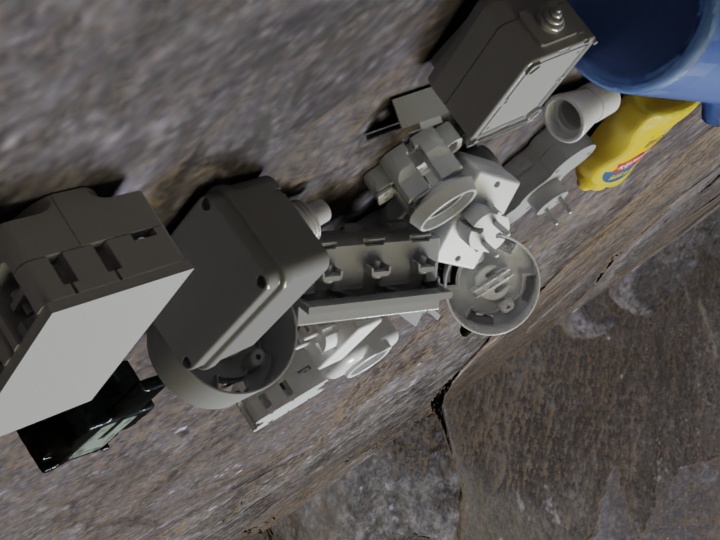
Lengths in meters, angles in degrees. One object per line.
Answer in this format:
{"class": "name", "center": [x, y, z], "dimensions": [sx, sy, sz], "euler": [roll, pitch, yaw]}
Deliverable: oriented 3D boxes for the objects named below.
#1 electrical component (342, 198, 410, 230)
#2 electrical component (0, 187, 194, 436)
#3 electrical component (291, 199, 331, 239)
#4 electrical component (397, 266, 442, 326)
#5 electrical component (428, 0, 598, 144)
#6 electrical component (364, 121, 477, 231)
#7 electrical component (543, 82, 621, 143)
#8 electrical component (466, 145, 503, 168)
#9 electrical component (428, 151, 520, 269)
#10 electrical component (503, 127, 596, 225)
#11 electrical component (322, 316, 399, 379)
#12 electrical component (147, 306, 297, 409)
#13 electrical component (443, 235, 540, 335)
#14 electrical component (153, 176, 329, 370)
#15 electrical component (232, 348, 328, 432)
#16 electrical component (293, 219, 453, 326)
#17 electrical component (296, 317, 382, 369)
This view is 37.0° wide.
{"class": "electrical component", "center": [0.029, -0.035, 0.902], "dimensions": [0.077, 0.043, 0.079], "euler": [-23, 163, -40]}
{"class": "electrical component", "center": [-0.171, 0.025, 0.587], "dimensions": [0.089, 0.061, 0.150], "euler": [-20, 161, -46]}
{"class": "electrical component", "center": [-0.047, -0.029, 0.741], "dimensions": [0.062, 0.048, 0.048], "euler": [-33, 169, -37]}
{"class": "electrical component", "center": [0.040, 0.011, 1.033], "dimensions": [0.063, 0.079, 0.121], "euler": [-64, 167, -3]}
{"class": "electrical component", "center": [0.093, -0.135, 0.660], "dimensions": [0.062, 0.061, 0.096], "euler": [-26, 164, -33]}
{"class": "electrical component", "center": [0.051, -0.067, 0.813], "dimensions": [0.078, 0.057, 0.058], "euler": [-33, 167, -5]}
{"class": "electrical component", "center": [0.197, -0.142, 0.938], "dimensions": [0.065, 0.044, 0.044], "euler": [-31, 167, -35]}
{"class": "electrical component", "center": [0.090, -0.074, 0.909], "dimensions": [0.055, 0.045, 0.045], "euler": [-33, 167, -8]}
{"class": "electrical component", "center": [0.093, -0.038, 0.851], "dimensions": [0.047, 0.075, 0.083], "euler": [11, 114, -37]}
{"class": "electrical component", "center": [0.176, -0.078, 1.039], "dimensions": [0.052, 0.073, 0.138], "euler": [-19, 160, -50]}
{"class": "electrical component", "center": [-0.007, 0.079, 1.187], "dimensions": [0.095, 0.059, 0.053], "euler": [-21, 162, -45]}
{"class": "electrical component", "center": [-0.100, 0.047, 0.770], "dimensions": [0.099, 0.099, 0.064], "euler": [-19, 166, -49]}
{"class": "electrical component", "center": [0.130, 0.012, 1.077], "dimensions": [0.099, 0.099, 0.064], "euler": [-35, -171, 3]}
{"class": "electrical component", "center": [-0.085, 0.003, 0.684], "dimensions": [0.057, 0.078, 0.113], "euler": [-23, 163, -51]}
{"class": "electrical component", "center": [-0.089, 0.121, 1.144], "dimensions": [0.089, 0.055, 0.050], "euler": [-30, 166, -20]}
{"class": "electrical component", "center": [0.000, 0.000, 0.826], "dimensions": [0.121, 0.079, 0.063], "euler": [-5, 110, -27]}
{"class": "electrical component", "center": [-0.035, 0.063, 1.085], "dimensions": [0.076, 0.047, 0.083], "euler": [-21, 161, -45]}
